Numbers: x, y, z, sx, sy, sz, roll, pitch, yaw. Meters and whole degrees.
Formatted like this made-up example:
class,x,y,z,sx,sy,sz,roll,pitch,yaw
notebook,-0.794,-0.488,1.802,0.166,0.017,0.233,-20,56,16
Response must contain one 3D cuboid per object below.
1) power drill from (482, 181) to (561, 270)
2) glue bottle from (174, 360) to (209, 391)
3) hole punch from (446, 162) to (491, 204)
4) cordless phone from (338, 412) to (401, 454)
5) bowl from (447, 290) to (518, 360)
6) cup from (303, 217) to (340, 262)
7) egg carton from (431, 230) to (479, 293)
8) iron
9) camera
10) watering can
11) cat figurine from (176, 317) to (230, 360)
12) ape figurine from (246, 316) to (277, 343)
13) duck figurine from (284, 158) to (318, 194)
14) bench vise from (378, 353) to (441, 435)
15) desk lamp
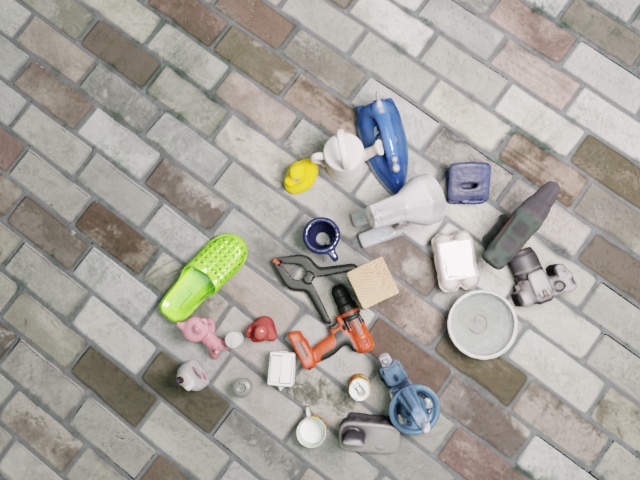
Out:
class,x,y,z,sx,sy,sz,roll,pitch,yaw
power drill,0.459,-0.028,1.351,0.075,0.208,0.230,37,86,7
glue bottle,-0.314,0.328,1.364,0.037,0.173,0.078,-39,82,-2
hole punch,0.372,-0.140,1.429,0.108,0.091,0.101,-1,83,3
cordless phone,0.114,0.461,1.319,0.147,0.185,0.094,1,83,3
bowl,0.388,0.205,1.393,0.167,0.075,0.167,0,83,3
cup,0.013,0.005,1.427,0.091,0.095,0.118,-32,82,-1
egg carton,0.336,0.052,1.418,0.107,0.069,0.150,-10,82,2
iron,0.169,-0.238,1.426,0.118,0.141,0.258,-15,82,1
camera,0.528,0.082,1.388,0.143,0.101,0.137,-21,82,0
watering can,0.066,-0.215,1.402,0.173,0.194,0.101,-29,82,-1
cat figurine,-0.286,0.235,1.402,0.067,0.118,0.127,-44,83,-3
ape figurine,-0.143,0.225,1.409,0.077,0.092,0.076,27,85,6
duck figurine,-0.051,-0.170,1.457,0.077,0.086,0.104,44,87,7
bench vise,0.190,0.367,1.310,0.207,0.220,0.121,41,87,7
desk lamp,0.183,-0.064,1.367,0.203,0.213,0.118,-21,82,0
